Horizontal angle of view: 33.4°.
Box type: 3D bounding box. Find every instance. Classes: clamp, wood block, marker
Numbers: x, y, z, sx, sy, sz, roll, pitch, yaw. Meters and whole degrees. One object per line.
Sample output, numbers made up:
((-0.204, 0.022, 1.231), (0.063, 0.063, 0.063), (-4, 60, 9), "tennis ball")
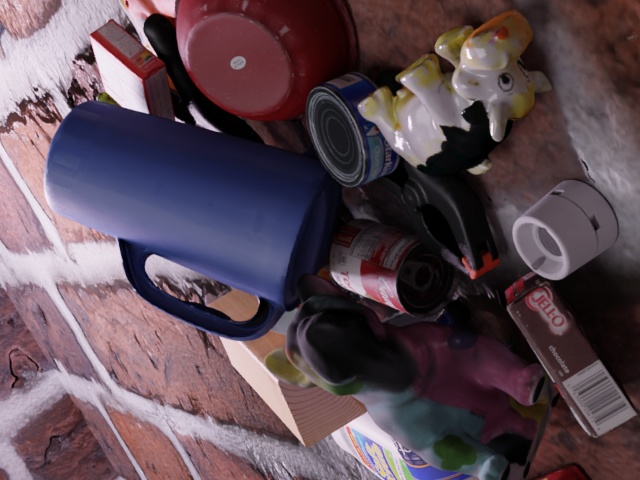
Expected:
((0.082, -0.049, 0.834), (0.171, 0.039, 0.120), (48, 158, 21), "clamp")
((-0.035, 0.122, 1.155), (0.206, 0.090, 0.091), (35, 149, 58), "wood block")
((0.047, 0.044, 1.035), (0.020, 0.020, 0.121), (56, 155, 2), "marker")
((-0.101, -0.111, 0.990), (0.210, 0.036, 0.165), (44, 162, 4), "clamp")

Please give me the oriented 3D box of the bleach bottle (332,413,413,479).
((0.082, 0.227, 1.146), (0.251, 0.068, 0.102), (10, 129, 61), "bleach bottle")

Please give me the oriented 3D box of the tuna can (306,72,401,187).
((0.025, -0.085, 0.829), (0.086, 0.033, 0.086), (46, 150, 37), "tuna can")

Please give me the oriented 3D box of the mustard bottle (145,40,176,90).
((-0.137, -0.128, 1.116), (0.096, 0.058, 0.191), (18, 135, 53), "mustard bottle")

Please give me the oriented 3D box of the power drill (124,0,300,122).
((-0.094, -0.189, 0.967), (0.188, 0.057, 0.184), (8, 130, 57), "power drill")

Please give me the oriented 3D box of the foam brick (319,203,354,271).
((-0.007, 0.001, 1.011), (0.053, 0.078, 0.051), (55, 155, -1), "foam brick")

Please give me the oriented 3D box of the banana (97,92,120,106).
((-0.138, -0.079, 1.064), (0.198, 0.037, 0.069), (35, -169, -1), "banana")

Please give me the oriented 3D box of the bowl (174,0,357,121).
((-0.054, -0.152, 0.851), (0.162, 0.055, 0.162), (14, 132, 15), "bowl")

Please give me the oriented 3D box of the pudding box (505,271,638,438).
((0.177, 0.078, 0.765), (0.113, 0.039, 0.090), (58, -169, 1), "pudding box")

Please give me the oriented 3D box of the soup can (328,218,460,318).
((0.062, 0.022, 0.920), (0.102, 0.068, 0.068), (19, 137, 53), "soup can")

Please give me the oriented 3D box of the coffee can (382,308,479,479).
((0.099, 0.140, 0.954), (0.140, 0.102, 0.103), (61, 155, -9), "coffee can")

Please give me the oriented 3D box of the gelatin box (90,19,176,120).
((-0.168, -0.147, 0.968), (0.073, 0.030, 0.089), (41, 159, 20), "gelatin box")

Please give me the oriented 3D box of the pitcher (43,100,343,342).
((-0.113, -0.028, 0.919), (0.243, 0.149, 0.145), (18, 127, 12), "pitcher")

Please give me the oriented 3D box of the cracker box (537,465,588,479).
((0.141, 0.300, 0.939), (0.072, 0.213, 0.164), (51, 155, 10), "cracker box")

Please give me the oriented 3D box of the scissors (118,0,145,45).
((-0.194, -0.221, 1.158), (0.096, 0.016, 0.202), (49, 155, 19), "scissors")
